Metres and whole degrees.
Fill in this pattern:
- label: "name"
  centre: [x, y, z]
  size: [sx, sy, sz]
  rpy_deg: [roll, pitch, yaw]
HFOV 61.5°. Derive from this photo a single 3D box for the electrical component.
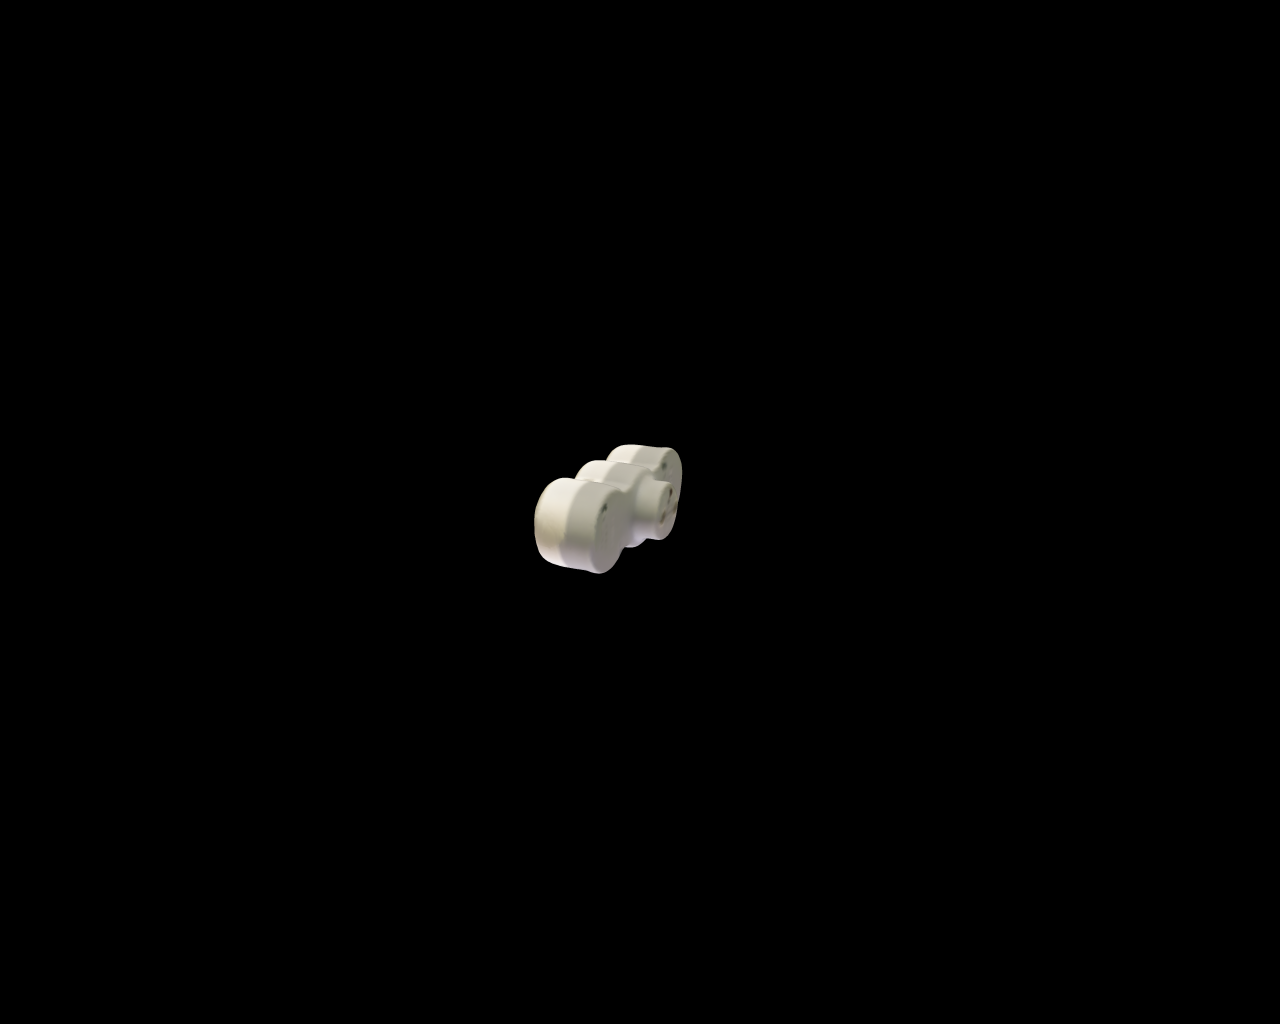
- label: "electrical component"
  centre: [0.001, -0.003, 0.650]
  size: [0.074, 0.052, 0.138]
  rpy_deg: [8, 20, 22]
